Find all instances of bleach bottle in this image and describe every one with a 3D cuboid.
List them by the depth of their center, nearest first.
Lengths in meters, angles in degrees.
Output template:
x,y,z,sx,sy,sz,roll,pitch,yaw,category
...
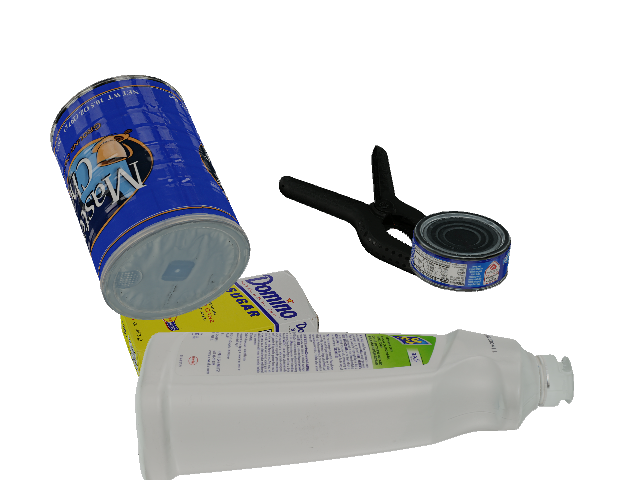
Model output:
x,y,z,sx,sy,sz,roll,pitch,yaw,category
0.023,0.090,0.626,0.251,0.068,0.102,-2,19,-2,bleach bottle

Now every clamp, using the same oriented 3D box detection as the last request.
x,y,z,sx,sy,sz,roll,pitch,yaw,category
0.059,-0.029,1.266,0.164,0.036,0.210,-16,51,-29,clamp

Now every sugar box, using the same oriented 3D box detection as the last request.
x,y,z,sx,sy,sz,roll,pitch,yaw,category
-0.098,0.080,1.029,0.176,0.048,0.093,-13,33,-15,sugar box

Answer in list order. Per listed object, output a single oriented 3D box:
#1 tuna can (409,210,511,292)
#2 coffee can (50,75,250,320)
x,y,z,sx,sy,sz,roll,pitch,yaw,category
0.121,0.008,0.926,0.086,0.034,0.086,2,30,-1,tuna can
-0.120,-0.031,0.743,0.102,0.140,0.103,-18,-34,-13,coffee can
